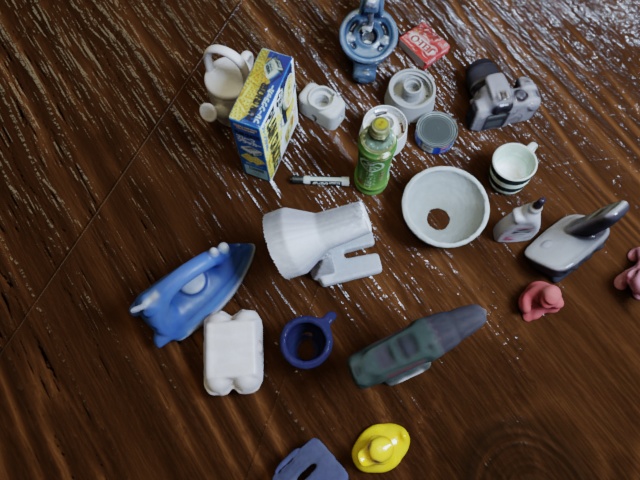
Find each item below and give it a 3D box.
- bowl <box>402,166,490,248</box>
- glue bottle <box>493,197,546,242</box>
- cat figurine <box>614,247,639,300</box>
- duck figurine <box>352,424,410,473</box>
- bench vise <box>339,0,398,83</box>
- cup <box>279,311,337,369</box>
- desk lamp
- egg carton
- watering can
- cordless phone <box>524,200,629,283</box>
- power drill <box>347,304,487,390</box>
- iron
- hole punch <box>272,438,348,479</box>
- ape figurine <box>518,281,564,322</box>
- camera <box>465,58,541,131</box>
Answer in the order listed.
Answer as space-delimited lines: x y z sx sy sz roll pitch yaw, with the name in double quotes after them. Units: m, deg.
0.237 -0.055 1.110 0.167 0.075 0.167 0 70 0 "bowl"
0.377 -0.040 1.052 0.078 0.173 0.037 -7 70 -2 "glue bottle"
0.602 0.059 1.047 0.067 0.118 0.128 30 73 11 "cat figurine"
0.104 0.349 0.960 0.104 0.086 0.077 -25 72 -8 "duck figurine"
0.093 -0.463 1.178 0.121 0.220 0.207 -11 71 -3 "bench vise"
-0.015 0.178 1.016 0.091 0.095 0.118 41 75 13 "cup"
0.009 0.004 1.015 0.203 0.213 0.118 -14 71 -5 "desk lamp"
-0.154 0.200 1.022 0.107 0.069 0.150 -5 70 -2 "egg carton"
-0.179 -0.308 1.136 0.101 0.194 0.173 2 70 1 "watering can"
0.465 -0.007 1.034 0.148 0.185 0.094 -39 75 -13 "cordless phone"
0.153 0.182 0.955 0.230 0.208 0.075 -24 72 -8 "power drill"
-0.225 0.069 1.030 0.258 0.141 0.118 -41 75 -13 "iron"
-0.019 0.393 0.942 0.109 0.091 0.101 -41 75 -13 "hole punch"
0.408 0.107 1.043 0.077 0.092 0.076 14 71 5 "ape figurine"
0.368 -0.314 1.188 0.143 0.101 0.137 -12 71 -4 "camera"
